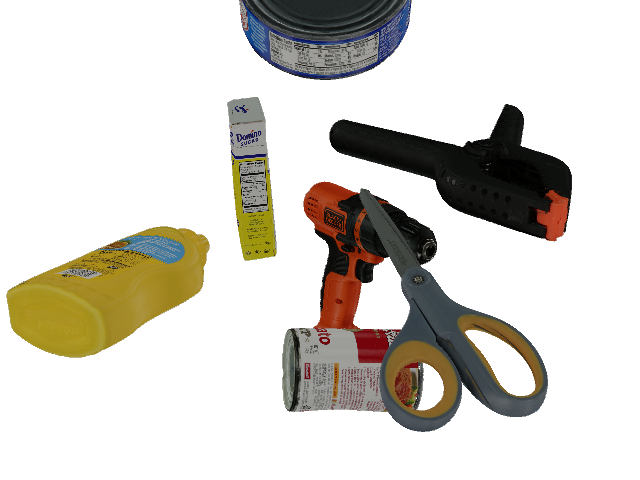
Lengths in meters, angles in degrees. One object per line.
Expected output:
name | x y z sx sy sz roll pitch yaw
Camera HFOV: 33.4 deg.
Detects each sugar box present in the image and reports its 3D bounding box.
sugar box | -0.084 -0.074 1.283 0.048 0.176 0.093 -8 25 -5

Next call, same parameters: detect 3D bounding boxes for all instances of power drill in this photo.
power drill | 0.045 0.047 1.074 0.057 0.188 0.185 -8 22 -33

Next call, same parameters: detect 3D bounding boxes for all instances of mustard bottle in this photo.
mustard bottle | -0.149 0.031 0.850 0.096 0.058 0.191 6 20 29

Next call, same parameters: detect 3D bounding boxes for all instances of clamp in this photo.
clamp | 0.105 -0.053 0.765 0.164 0.036 0.210 -6 26 -13

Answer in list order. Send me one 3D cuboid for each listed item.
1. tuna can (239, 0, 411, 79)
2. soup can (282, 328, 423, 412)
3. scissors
tuna can | 0.002 -0.120 0.519 0.086 0.086 0.034 0 -30 1
soup can | 0.024 0.104 0.854 0.102 0.068 0.068 2 0 -11
scissors | 0.045 0.039 0.612 0.096 0.016 0.202 -26 45 -22
